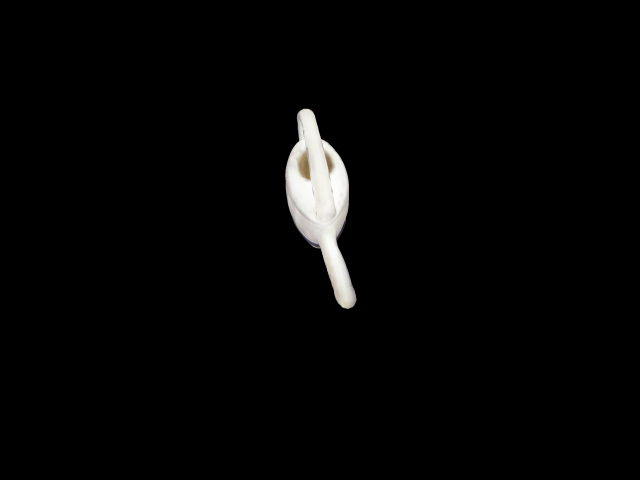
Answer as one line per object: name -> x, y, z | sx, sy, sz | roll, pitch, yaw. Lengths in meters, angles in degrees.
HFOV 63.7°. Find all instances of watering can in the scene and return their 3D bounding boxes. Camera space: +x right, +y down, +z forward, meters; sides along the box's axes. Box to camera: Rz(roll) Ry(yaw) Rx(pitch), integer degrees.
watering can -> 0.003, -0.043, 0.850 | 0.104, 0.353, 0.221 | -10, -19, -3
